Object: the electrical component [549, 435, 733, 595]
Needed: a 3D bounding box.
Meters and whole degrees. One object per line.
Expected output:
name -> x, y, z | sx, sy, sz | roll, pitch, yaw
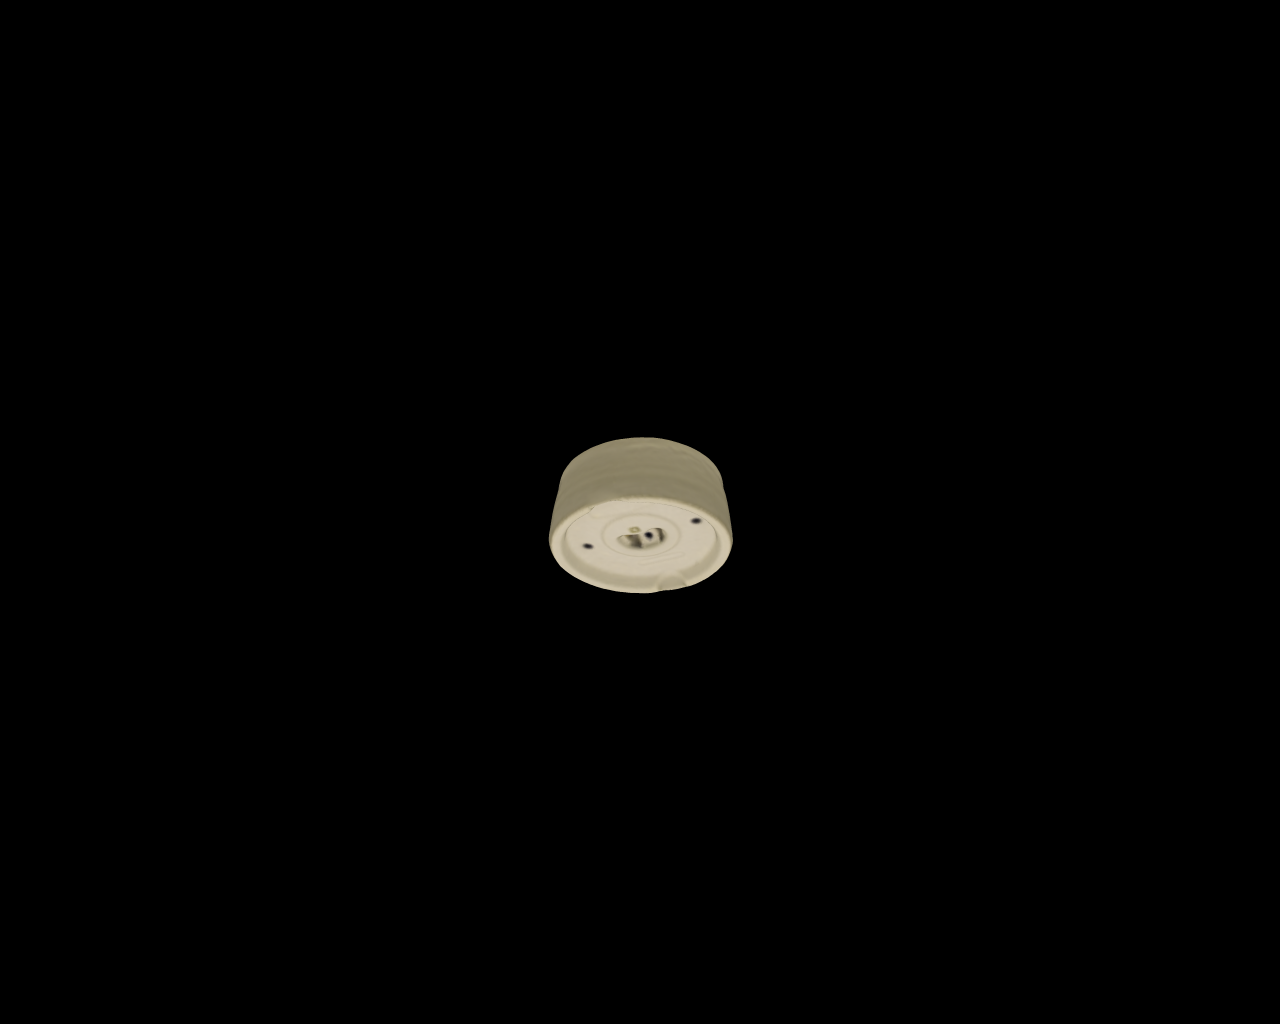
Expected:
electrical component -> 0.001, -0.003, 0.650 | 0.108, 0.060, 0.108 | 0, -34, 0
